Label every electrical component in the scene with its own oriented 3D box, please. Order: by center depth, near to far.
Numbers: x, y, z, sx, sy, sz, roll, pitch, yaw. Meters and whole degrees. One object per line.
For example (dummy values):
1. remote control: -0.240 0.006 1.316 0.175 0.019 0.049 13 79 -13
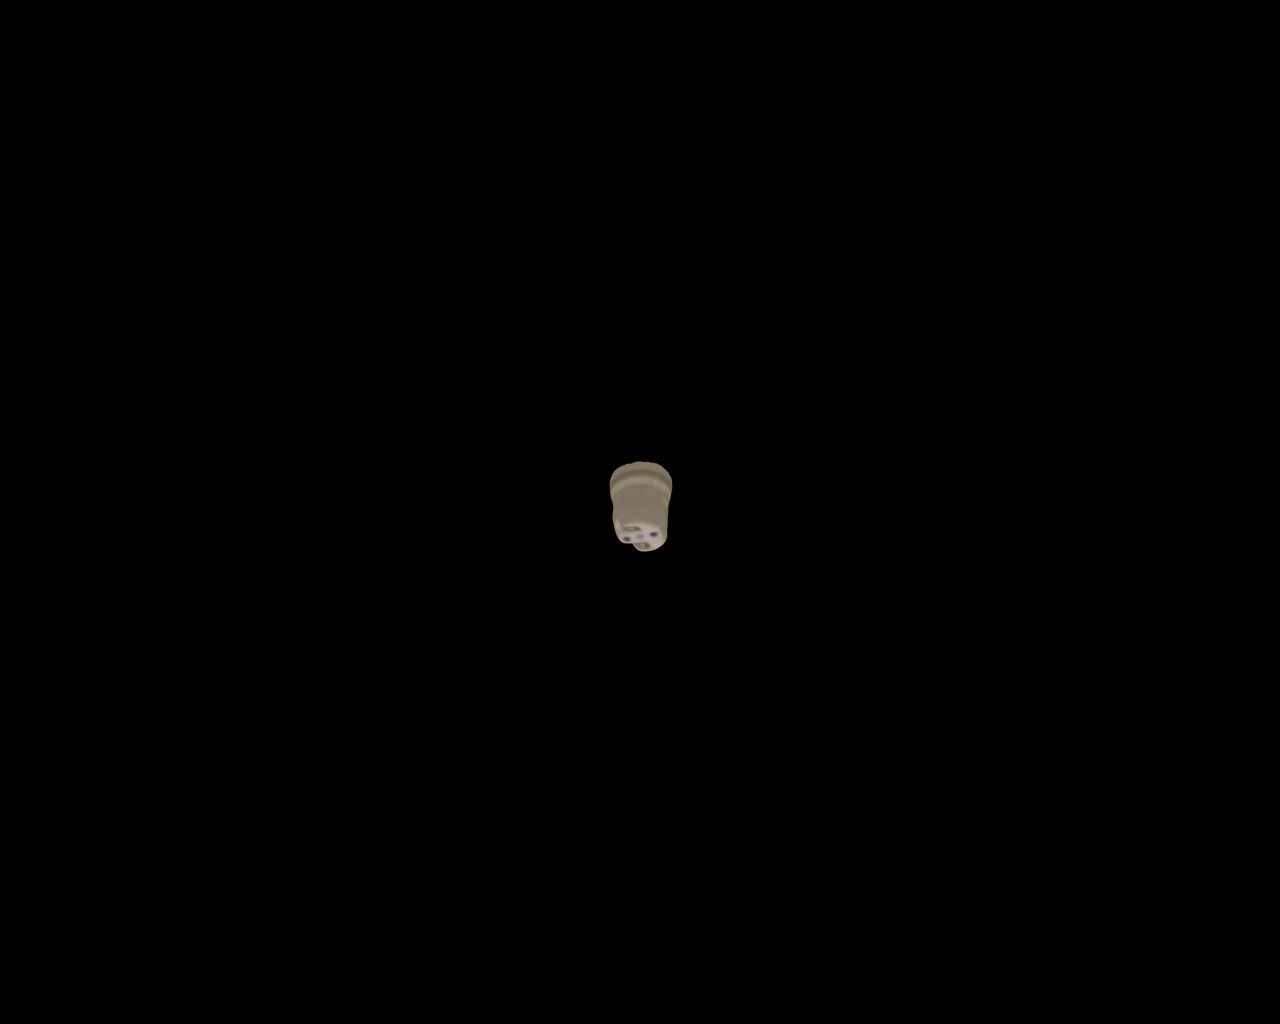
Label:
1. electrical component: 0.001 -0.003 0.650 0.040 0.046 0.040 0 -37 0
